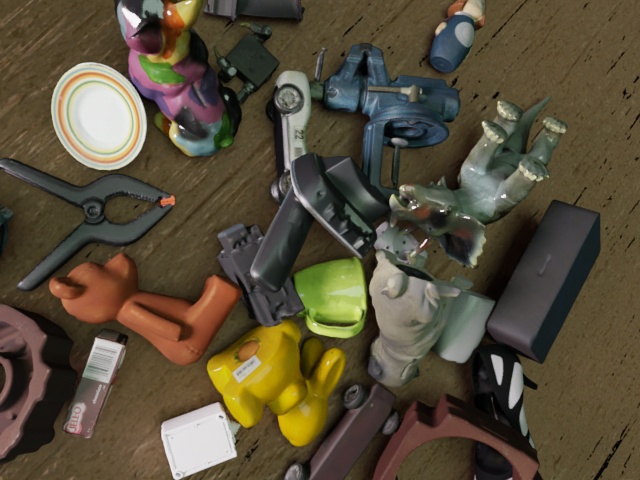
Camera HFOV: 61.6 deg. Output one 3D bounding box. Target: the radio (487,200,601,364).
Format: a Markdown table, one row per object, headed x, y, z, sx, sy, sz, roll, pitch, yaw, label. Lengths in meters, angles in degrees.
| x | y | z | sx | sy | sz | roll | pitch | yaw | label |
| --- | --- | --- | --- | --- | --- | --- | --- | --- | --- |
| 0.347 | 0.068 | 0.820 | 0.229 | 0.073 | 0.131 | -57 | 143 | -10 | radio |

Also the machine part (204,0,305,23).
| x | y | z | sx | sy | sz | roll | pitch | yaw | label |
| --- | --- | --- | --- | --- | --- | --- | --- | --- | --- |
| -0.089 | -0.339 | 0.755 | 0.139 | 0.039 | 0.084 | 7 | 81 | -15 | machine part |

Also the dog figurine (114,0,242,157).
| x | y | z | sx | sy | sz | roll | pitch | yaw | label |
| --- | --- | --- | --- | --- | --- | --- | --- | --- | --- |
| -0.165 | -0.198 | 0.634 | 0.108 | 0.219 | 0.191 | -36 | 97 | -11 | dog figurine |

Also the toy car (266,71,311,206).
| x | y | z | sx | sy | sz | roll | pitch | yaw | label |
| --- | --- | --- | --- | --- | --- | --- | --- | --- | --- |
| -0.039 | -0.130 | 0.742 | 0.056 | 0.073 | 0.201 | -3 | 89 | -16 | toy car |

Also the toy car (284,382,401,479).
| x | y | z | sx | sy | sz | roll | pitch | yaw | label |
| --- | --- | --- | --- | --- | --- | --- | --- | --- | --- |
| 0.032 | 0.290 | 0.758 | 0.089 | 0.053 | 0.202 | 38 | 82 | -17 | toy car |

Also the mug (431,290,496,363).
| x | y | z | sx | sy | sz | roll | pitch | yaw | label |
| --- | --- | --- | --- | --- | --- | --- | --- | --- | --- |
| 0.198 | 0.124 | 0.799 | 0.109 | 0.081 | 0.107 | 14 | 93 | -25 | mug |

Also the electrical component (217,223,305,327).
| x | y | z | sx | sy | sz | roll | pitch | yaw | label |
| --- | --- | --- | --- | --- | --- | --- | --- | --- | --- |
| -0.085 | 0.042 | 0.701 | 0.058 | 0.115 | 0.134 | -29 | 96 | -20 | electrical component |

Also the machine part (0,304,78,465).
| x | y | z | sx | sy | sz | roll | pitch | yaw | label |
| --- | --- | --- | --- | --- | --- | --- | --- | --- | --- |
| -0.361 | 0.160 | 0.607 | 0.179 | 0.056 | 0.179 | -5 | 72 | 15 | machine part |

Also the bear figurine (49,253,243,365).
| x | y | z | sx | sy | sz | roll | pitch | yaw | label |
| --- | --- | --- | --- | --- | --- | --- | --- | --- | --- |
| -0.214 | 0.066 | 0.664 | 0.196 | 0.120 | 0.132 | 33 | 76 | -7 | bear figurine |

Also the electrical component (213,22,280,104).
| x | y | z | sx | sy | sz | roll | pitch | yaw | label |
| --- | --- | --- | --- | --- | --- | --- | --- | --- | --- |
| -0.100 | -0.250 | 0.744 | 0.078 | 0.045 | 0.102 | 46 | 77 | -9 | electrical component |

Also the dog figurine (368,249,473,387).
| x | y | z | sx | sy | sz | roll | pitch | yaw | label |
| --- | --- | --- | --- | --- | --- | --- | --- | --- | --- |
| 0.102 | 0.122 | 0.714 | 0.172 | 0.121 | 0.190 | 9 | 107 | -46 | dog figurine |

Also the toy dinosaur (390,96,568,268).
| x | y | z | sx | sy | sz | roll | pitch | yaw | label |
| --- | --- | --- | --- | --- | --- | --- | --- | --- | --- |
| 0.254 | -0.089 | 0.790 | 0.131 | 0.192 | 0.405 | 42 | 42 | 15 | toy dinosaur |

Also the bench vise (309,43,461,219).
| x | y | z | sx | sy | sz | roll | pitch | yaw | label |
| --- | --- | --- | --- | --- | --- | --- | --- | --- | --- |
| 0.086 | -0.150 | 0.759 | 0.224 | 0.129 | 0.240 | 7 | 81 | -15 | bench vise |

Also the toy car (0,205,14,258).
| x | y | z | sx | sy | sz | roll | pitch | yaw | label |
| --- | --- | --- | --- | --- | --- | --- | --- | --- | --- |
| -0.409 | -0.009 | 0.609 | 0.109 | 0.161 | 0.103 | 18 | 40 | -20 | toy car |

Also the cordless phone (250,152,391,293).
| x | y | z | sx | sy | sz | roll | pitch | yaw | label |
| --- | --- | --- | --- | --- | --- | --- | --- | --- | --- |
| -0.001 | -0.002 | 0.665 | 0.146 | 0.089 | 0.184 | 43 | 64 | -39 | cordless phone |

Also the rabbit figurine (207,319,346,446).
| x | y | z | sx | sy | sz | roll | pitch | yaw | label |
| --- | --- | --- | --- | --- | --- | --- | --- | --- | --- |
| -0.044 | 0.195 | 0.724 | 0.162 | 0.122 | 0.173 | -41 | 113 | -23 | rabbit figurine |

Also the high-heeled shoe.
| x | y | z | sx | sy | sz | roll | pitch | yaw | label |
| --- | --- | --- | --- | --- | --- | --- | --- | --- | --- |
| 0.247 | 0.281 | 0.790 | 0.145 | 0.086 | 0.248 | 27 | 79 | -27 | high-heeled shoe |

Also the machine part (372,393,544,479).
| x | y | z | sx | sy | sz | roll | pitch | yaw | label |
| --- | --- | --- | --- | --- | --- | --- | --- | --- | --- |
| 0.188 | 0.334 | 0.744 | 0.201 | 0.087 | 0.201 | 28 | 98 | 5 | machine part |

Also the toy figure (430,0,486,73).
| x | y | z | sx | sy | sz | roll | pitch | yaw | label |
| --- | --- | --- | --- | --- | --- | --- | --- | --- | --- |
| 0.222 | -0.334 | 0.839 | 0.064 | 0.058 | 0.154 | 41 | 72 | -51 | toy figure |
